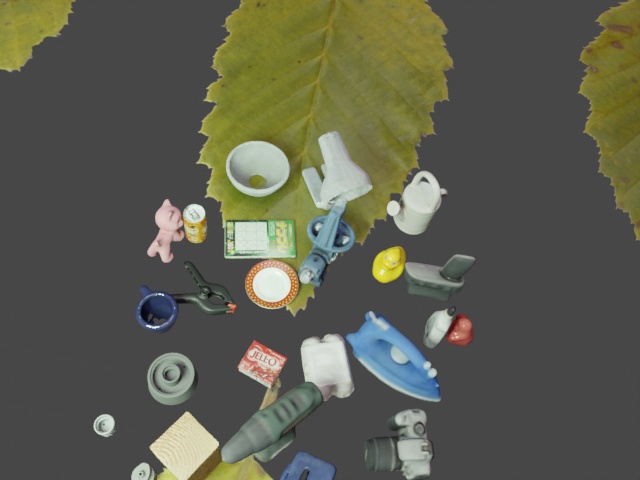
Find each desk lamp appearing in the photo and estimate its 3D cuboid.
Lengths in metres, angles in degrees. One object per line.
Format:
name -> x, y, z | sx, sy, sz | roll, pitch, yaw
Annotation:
desk lamp -> 0.037, -0.162, 1.464 | 0.118, 0.213, 0.203 | -18, 66, -17

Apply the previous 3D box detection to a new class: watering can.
watering can -> 0.254, -0.098, 1.472 | 0.100, 0.194, 0.173 | 40, 64, 14

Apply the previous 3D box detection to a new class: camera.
camera -> 0.165, 0.437, 1.222 | 0.137, 0.101, 0.143 | 0, 62, -8

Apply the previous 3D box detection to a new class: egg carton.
egg carton -> 0.015, 0.289, 1.298 | 0.107, 0.069, 0.150 | -7, 63, -12

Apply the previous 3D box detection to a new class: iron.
iron -> 0.189, 0.261, 1.298 | 0.258, 0.141, 0.119 | 38, 63, 13

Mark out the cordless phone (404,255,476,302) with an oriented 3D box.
cordless phone -> 0.290, 0.069, 1.392 | 0.147, 0.185, 0.094 | 7, 61, -4

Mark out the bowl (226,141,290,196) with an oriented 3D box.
bowl -> -0.166, -0.177, 1.521 | 0.167, 0.075, 0.167 | 4, 61, -6

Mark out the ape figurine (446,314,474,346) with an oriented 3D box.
ape figurine -> 0.340, 0.213, 1.375 | 0.078, 0.092, 0.076 | -36, 72, -23

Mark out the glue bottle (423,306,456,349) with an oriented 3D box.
glue bottle -> 0.283, 0.192, 1.331 | 0.037, 0.173, 0.078 | 19, 61, 3

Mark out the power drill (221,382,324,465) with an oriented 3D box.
power drill -> -0.097, 0.381, 1.152 | 0.230, 0.208, 0.075 | -35, 71, -23

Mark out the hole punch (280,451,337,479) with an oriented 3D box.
hole punch -> -0.029, 0.497, 1.167 | 0.101, 0.091, 0.109 | 26, 61, 6

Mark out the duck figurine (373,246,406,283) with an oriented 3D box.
duck figurine -> 0.181, 0.049, 1.443 | 0.077, 0.086, 0.105 | 37, 63, 12

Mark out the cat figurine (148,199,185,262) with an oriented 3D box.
cat figurine -> -0.372, -0.028, 1.385 | 0.067, 0.118, 0.128 | 17, 61, 2

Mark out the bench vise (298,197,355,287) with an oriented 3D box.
bench vise -> 0.024, 0.007, 1.366 | 0.121, 0.220, 0.207 | 11, 61, -2

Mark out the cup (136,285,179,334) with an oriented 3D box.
cup -> -0.370, 0.164, 1.294 | 0.092, 0.095, 0.117 | -31, 70, -22
